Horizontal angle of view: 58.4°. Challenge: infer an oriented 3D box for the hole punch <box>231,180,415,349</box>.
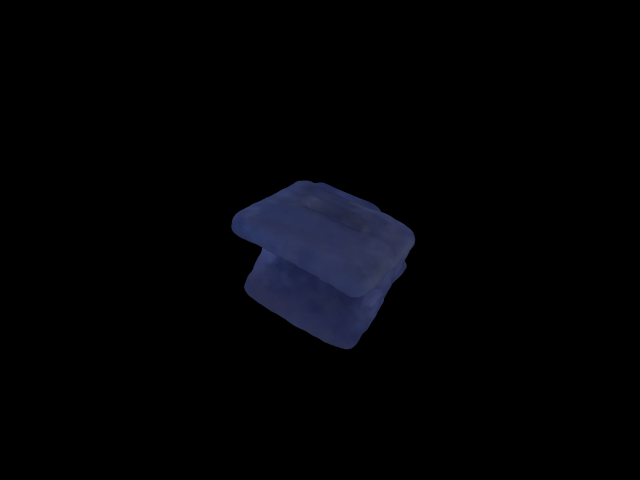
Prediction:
[{"bbox_3d":[0.004,0.001,0.400,0.108,0.091,0.101,27,58,18],"label":"hole punch"}]
